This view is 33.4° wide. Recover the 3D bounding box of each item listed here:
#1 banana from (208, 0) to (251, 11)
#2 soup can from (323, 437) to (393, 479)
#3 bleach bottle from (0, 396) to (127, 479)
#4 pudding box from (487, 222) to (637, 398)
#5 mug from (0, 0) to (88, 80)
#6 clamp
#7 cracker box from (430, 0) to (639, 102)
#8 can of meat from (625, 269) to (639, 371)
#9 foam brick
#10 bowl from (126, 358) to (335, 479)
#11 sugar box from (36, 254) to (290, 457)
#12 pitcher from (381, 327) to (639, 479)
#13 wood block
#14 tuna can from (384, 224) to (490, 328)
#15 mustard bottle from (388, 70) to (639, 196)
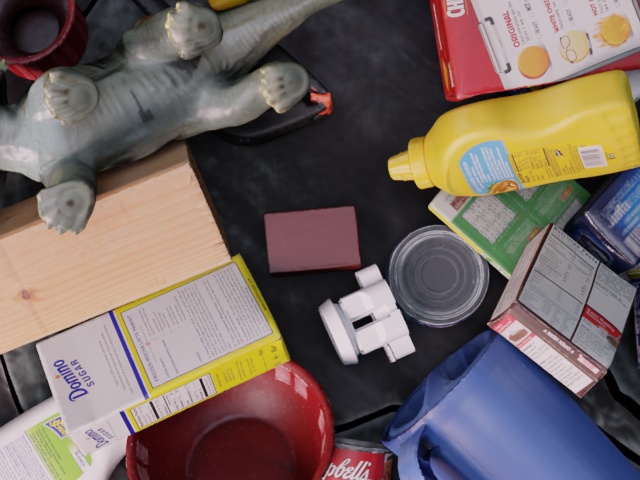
[{"bbox_3d":[-0.032,-0.277,0.895,0.069,0.037,0.198,21,110,-4],"label":"banana"},{"bbox_3d":[0.019,0.212,0.850,0.068,0.068,0.102,8,84,2],"label":"soup can"},{"bbox_3d":[-0.219,0.187,0.861,0.250,0.068,0.102,-33,89,-5],"label":"bleach bottle"},{"bbox_3d":[0.187,0.050,0.814,0.090,0.039,0.113,37,41,0],"label":"pudding box"},{"bbox_3d":[-0.252,-0.185,0.889,0.117,0.081,0.093,21,85,2],"label":"mug"},{"bbox_3d":[-0.096,-0.122,0.902,0.210,0.036,0.164,16,85,6],"label":"clamp"},{"bbox_3d":[0.191,-0.203,0.812,0.213,0.072,0.164,-9,95,-1],"label":"cracker box"},{"bbox_3d":[0.301,0.062,0.858,0.102,0.058,0.084,-2,86,-20],"label":"can of meat"},{"bbox_3d":[-0.006,0.001,0.880,0.078,0.053,0.051,-5,84,0],"label":"foam brick"},{"bbox_3d":[-0.066,0.165,0.829,0.162,0.055,0.162,-4,53,5],"label":"bowl"},{"bbox_3d":[-0.122,0.088,0.832,0.176,0.048,0.093,-25,53,-7],"label":"sugar box"},{"bbox_3d":[0.169,0.194,0.816,0.243,0.145,0.149,45,83,2],"label":"pitcher"},{"bbox_3d":[-0.184,0.004,0.851,0.206,0.090,0.091,-22,110,-2],"label":"wood block"},{"bbox_3d":[0.097,0.030,0.885,0.086,0.034,0.086,0,84,1],"label":"tuna can"},{"bbox_3d":[0.145,-0.073,0.820,0.192,0.096,0.058,-11,63,19],"label":"mustard bottle"}]
